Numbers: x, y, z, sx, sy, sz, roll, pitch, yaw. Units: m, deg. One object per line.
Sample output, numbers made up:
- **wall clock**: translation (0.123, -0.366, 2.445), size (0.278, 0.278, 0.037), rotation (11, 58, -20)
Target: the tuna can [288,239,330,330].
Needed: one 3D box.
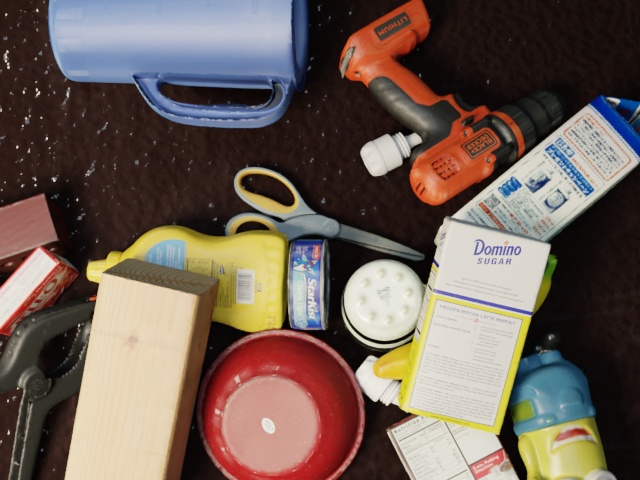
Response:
- **tuna can**: translation (-0.010, 0.042, 1.003), size (0.034, 0.086, 0.086), rotation (0, 79, 4)

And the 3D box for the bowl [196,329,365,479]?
- **bowl**: translation (-0.041, 0.165, 0.980), size (0.162, 0.055, 0.162), rotation (0, 92, 7)

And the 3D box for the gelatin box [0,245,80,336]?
- **gelatin box**: translation (-0.277, 0.052, 1.020), size (0.030, 0.073, 0.089), rotation (40, 84, 9)

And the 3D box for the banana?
- **banana**: translation (0.141, 0.080, 1.000), size (0.198, 0.069, 0.037), rotation (-34, 44, 3)

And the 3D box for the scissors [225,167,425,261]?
- **scissors**: translation (-0.007, 0.001, 1.046), size (0.202, 0.016, 0.096), rotation (33, 84, 8)

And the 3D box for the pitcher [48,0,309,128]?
- **pitcher**: translation (-0.132, -0.199, 1.034), size (0.243, 0.149, 0.145), rotation (0, 121, 6)

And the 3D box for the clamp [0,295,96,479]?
- **clamp**: translation (-0.269, 0.141, 1.001), size (0.209, 0.036, 0.164), rotation (-44, 125, -22)

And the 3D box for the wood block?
- **wood block**: translation (-0.160, 0.131, 0.961), size (0.091, 0.090, 0.206), rotation (13, 99, 4)

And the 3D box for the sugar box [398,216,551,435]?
- **sugar box**: translation (0.135, 0.075, 0.945), size (0.093, 0.048, 0.176), rotation (14, 95, -3)

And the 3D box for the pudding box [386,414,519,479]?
- **pudding box**: translation (0.126, 0.205, 0.990), size (0.090, 0.039, 0.113), rotation (-27, 77, -2)

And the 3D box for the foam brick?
- **foam brick**: translation (-0.291, -0.006, 1.042), size (0.078, 0.053, 0.051), rotation (-19, 79, 0)

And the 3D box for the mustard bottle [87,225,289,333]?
- **mustard bottle**: translation (-0.127, 0.035, 1.021), size (0.191, 0.058, 0.096), rotation (3, 102, 4)

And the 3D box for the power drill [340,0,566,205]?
- **power drill**: translation (0.124, -0.144, 1.034), size (0.184, 0.057, 0.188), rotation (-32, 74, -23)
